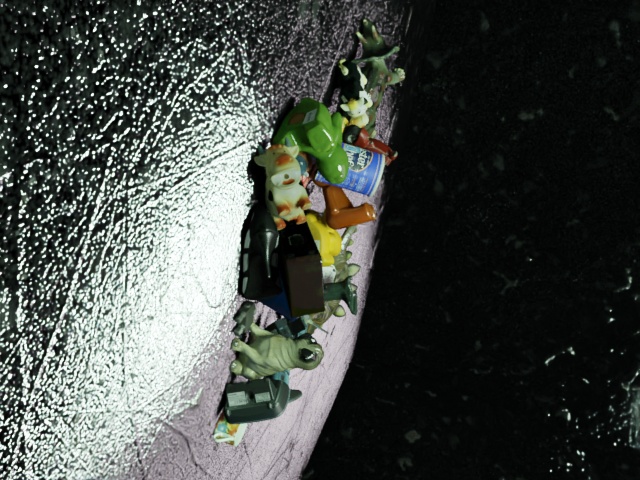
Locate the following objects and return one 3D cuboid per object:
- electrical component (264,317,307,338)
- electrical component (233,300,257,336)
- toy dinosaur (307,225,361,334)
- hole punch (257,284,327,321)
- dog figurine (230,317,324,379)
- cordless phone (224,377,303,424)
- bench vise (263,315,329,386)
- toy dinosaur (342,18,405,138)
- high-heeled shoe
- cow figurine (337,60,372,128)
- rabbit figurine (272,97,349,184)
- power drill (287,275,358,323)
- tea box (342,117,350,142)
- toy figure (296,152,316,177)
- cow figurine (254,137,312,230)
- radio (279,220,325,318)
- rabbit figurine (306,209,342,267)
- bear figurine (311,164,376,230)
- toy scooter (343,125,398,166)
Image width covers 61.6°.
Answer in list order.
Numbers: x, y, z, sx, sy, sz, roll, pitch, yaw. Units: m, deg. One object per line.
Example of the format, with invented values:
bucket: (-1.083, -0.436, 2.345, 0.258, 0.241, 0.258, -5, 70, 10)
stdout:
electrical component: (-0.089, 0.225, 1.273, 0.048, 0.119, 0.075, -12, 76, -61)
electrical component: (-0.158, 0.161, 1.149, 0.094, 0.021, 0.063, -53, 156, -58)
toy dinosaur: (0.032, 0.117, 1.598, 0.198, 0.105, 0.471, 17, 98, -55)
hole punch: (-0.073, 0.115, 1.234, 0.115, 0.142, 0.092, -64, 166, 11)
dog figurine: (-0.091, 0.269, 1.198, 0.172, 0.191, 0.121, 94, 17, -51)
cordless phone: (-0.127, 0.364, 1.242, 0.184, 0.147, 0.088, 29, 50, -69)
bench vise: (-0.084, 0.289, 1.376, 0.240, 0.129, 0.224, -60, -175, 34)
toy dinosaur: (0.120, -0.387, 1.471, 0.192, 0.131, 0.404, -7, 118, -64)
high-heeled shoe: (-0.123, 0.036, 1.098, 0.248, 0.086, 0.145, 121, -40, -67)
cow figurine: (0.082, -0.358, 1.312, 0.098, 0.068, 0.167, 48, 30, -57)
rabbit figurine: (-0.003, -0.190, 1.088, 0.170, 0.121, 0.159, 52, 29, -38)
power drill: (-0.007, 0.155, 1.399, 0.231, 0.207, 0.086, 76, 21, -45)
tea box: (0.036, -0.254, 1.359, 0.169, 0.068, 0.098, -11, 117, -78)
toy figure: (-0.036, -0.177, 1.150, 0.154, 0.064, 0.057, -62, 173, -46)
cow figurine: (-0.068, -0.106, 1.010, 0.195, 0.085, 0.127, 109, -41, -72)
radio: (-0.047, 0.040, 1.105, 0.230, 0.073, 0.130, -114, -162, -58)
rabbit figurine: (-0.003, -0.004, 1.409, 0.173, 0.122, 0.162, 10, 73, -58)
bear figurine: (0.051, -0.127, 1.330, 0.120, 0.132, 0.195, 13, 63, -77)
toy scooter: (0.121, -0.201, 1.332, 0.183, 0.135, 0.075, 92, 20, -59)
